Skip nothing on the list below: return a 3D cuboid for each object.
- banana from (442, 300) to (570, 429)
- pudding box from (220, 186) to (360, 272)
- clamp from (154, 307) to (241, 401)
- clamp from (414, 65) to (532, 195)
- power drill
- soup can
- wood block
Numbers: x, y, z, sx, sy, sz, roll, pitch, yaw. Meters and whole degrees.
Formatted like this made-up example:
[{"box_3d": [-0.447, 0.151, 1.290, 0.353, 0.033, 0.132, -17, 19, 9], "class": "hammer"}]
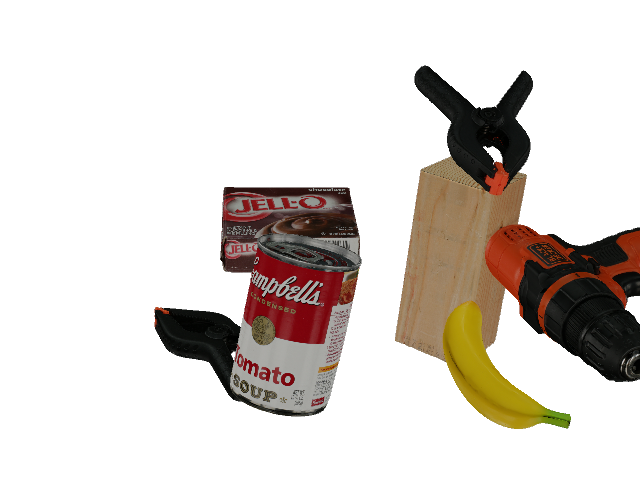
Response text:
[{"box_3d": [0.148, 0.114, 0.964, 0.069, 0.037, 0.198, 6, 27, -23], "class": "banana"}, {"box_3d": [-0.027, -0.010, 0.897, 0.113, 0.039, 0.090, 2, 31, -6], "class": "pudding box"}, {"box_3d": [-0.121, 0.125, 1.259, 0.210, 0.036, 0.164, 15, 23, 25], "class": "clamp"}, {"box_3d": [0.149, -0.114, 1.033, 0.120, 0.039, 0.171, 4, 44, 4], "class": "clamp"}, {"box_3d": [0.231, 0.028, 0.746, 0.187, 0.057, 0.184, -9, 28, -15], "class": "power drill"}, {"box_3d": [-0.017, 0.053, 0.689, 0.068, 0.102, 0.068, 12, 13, -3], "class": "soup can"}, {"box_3d": [0.154, 0.021, 1.184, 0.090, 0.206, 0.090, 20, 26, 29], "class": "wood block"}]
